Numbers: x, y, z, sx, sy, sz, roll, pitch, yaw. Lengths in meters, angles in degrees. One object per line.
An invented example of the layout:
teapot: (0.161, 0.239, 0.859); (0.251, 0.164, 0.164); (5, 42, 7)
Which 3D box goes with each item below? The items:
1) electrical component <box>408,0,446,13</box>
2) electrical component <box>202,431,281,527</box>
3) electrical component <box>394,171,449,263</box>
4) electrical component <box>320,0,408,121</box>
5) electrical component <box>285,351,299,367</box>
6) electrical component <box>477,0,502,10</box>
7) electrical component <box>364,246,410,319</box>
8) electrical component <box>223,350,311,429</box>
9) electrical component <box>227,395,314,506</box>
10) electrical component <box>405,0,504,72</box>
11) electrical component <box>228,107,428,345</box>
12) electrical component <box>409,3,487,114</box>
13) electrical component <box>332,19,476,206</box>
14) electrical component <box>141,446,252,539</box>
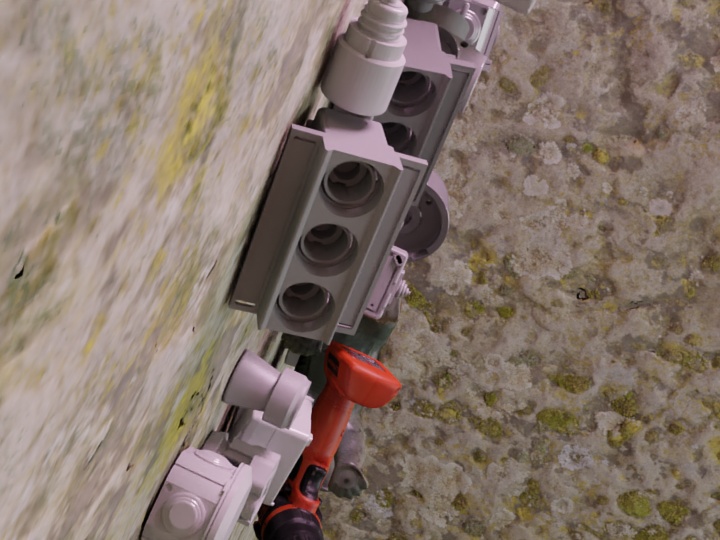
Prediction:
electrical component: (0.047, -0.195, 0.704); (0.062, 0.043, 0.043); (112, 3, -59)
electrical component: (-0.100, 0.161, 0.841); (0.078, 0.057, 0.058); (109, 6, -61)
electrical component: (0.047, -0.069, 1.176); (0.060, 0.108, 0.108); (-73, -175, -57)
electrical component: (0.007, -0.122, 0.594); (0.040, 0.040, 0.078); (-61, 175, -59)
electrical component: (-0.036, 0.072, 1.243); (0.108, 0.060, 0.108); (25, 90, -87)
electrical component: (0.102, -0.252, 1.063); (0.096, 0.062, 0.061); (105, 10, -73)
electrical component: (0.000, 0.000, 0.940); (0.061, 0.096, 0.061); (-48, 162, -85)
electrical component: (-0.071, 0.092, 0.821); (0.045, 0.055, 0.045); (25, 90, -87)
electrical component: (-0.087, 0.148, 0.911); (0.096, 0.061, 0.061); (-60, -166, 24)
electrical component: (0.068, -0.186, 0.831); (0.080, 0.080, 0.051); (-57, 165, -73)
electrical component: (-0.022, -0.026, 0.623); (0.063, 0.079, 0.121); (-102, -150, -56)
electrical component: (0.054, -0.161, 0.766); (0.044, 0.077, 0.079); (106, 8, -75)
electrical component: (0.018, -0.102, 0.712); (0.121, 0.079, 0.063); (112, -18, -44)
electrical component: (-0.109, 0.162, 0.731); (0.080, 0.051, 0.080); (24, 90, -87)
